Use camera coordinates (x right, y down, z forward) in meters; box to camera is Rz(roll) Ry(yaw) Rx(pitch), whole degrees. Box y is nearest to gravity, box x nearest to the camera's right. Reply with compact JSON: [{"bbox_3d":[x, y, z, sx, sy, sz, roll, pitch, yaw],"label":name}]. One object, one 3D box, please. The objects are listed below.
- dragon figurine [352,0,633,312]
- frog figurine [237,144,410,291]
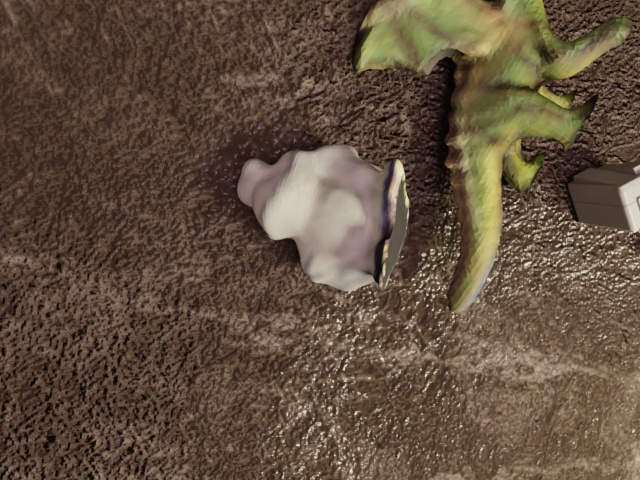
[{"bbox_3d":[0.145,-0.156,0.527,0.243,0.122,0.411,29,86,2],"label":"dragon figurine"},{"bbox_3d":[0.002,-0.025,0.500,0.160,0.124,0.136,10,106,21],"label":"frog figurine"}]
